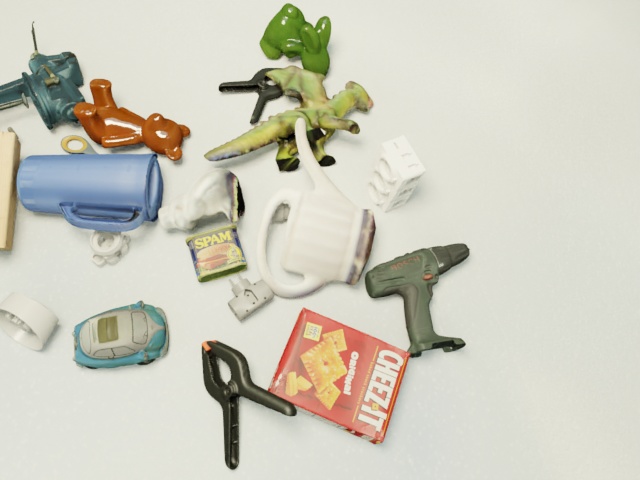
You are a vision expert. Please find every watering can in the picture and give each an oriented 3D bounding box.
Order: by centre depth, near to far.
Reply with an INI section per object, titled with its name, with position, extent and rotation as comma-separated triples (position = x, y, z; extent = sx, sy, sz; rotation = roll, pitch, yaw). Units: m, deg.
[watering can]
position = 0.003, -0.050, 1.001
extent = 0.224, 0.104, 0.349
rotation = 14, 87, -4

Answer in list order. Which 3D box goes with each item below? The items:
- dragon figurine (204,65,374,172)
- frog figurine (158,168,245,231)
[dragon figurine]
position = -0.059, -0.284, 1.131
extent = 0.411, 0.119, 0.248
rotation = -6, 58, -18
[frog figurine]
position = -0.235, -0.079, 1.004
extent = 0.159, 0.120, 0.140
rotation = -2, 34, 0
